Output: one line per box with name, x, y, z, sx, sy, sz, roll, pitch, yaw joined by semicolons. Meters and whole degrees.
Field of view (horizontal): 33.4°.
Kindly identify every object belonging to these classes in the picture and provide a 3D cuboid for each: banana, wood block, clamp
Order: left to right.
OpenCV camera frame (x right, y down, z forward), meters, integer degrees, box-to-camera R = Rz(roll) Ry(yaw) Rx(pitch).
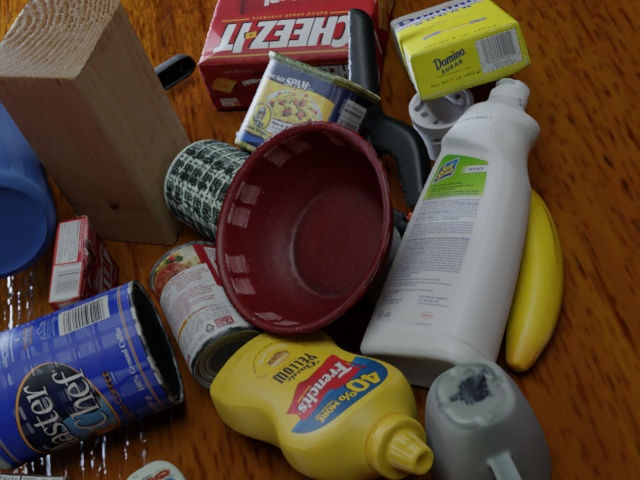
wood block;-0.183;-0.095;0.902;0.091;0.206;0.090;5;54;21
clamp;-0.199;-0.114;1.035;0.171;0.039;0.120;-18;45;12
clamp;0.036;-0.088;0.903;0.210;0.036;0.165;45;105;29
banana;0.153;0.011;0.824;0.070;0.037;0.198;-33;43;22

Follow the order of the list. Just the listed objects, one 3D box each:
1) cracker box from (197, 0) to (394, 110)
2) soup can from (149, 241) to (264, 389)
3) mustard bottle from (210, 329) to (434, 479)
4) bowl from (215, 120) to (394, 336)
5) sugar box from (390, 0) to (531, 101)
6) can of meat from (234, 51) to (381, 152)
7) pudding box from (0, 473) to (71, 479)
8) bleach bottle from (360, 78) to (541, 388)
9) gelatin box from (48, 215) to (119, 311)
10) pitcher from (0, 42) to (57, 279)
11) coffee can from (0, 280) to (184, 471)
cracker box;-0.014;-0.230;1.046;0.164;0.072;0.213;-1;53;18
soup can;-0.086;0.058;0.839;0.068;0.068;0.102;-28;50;-6
mustard bottle;0.009;0.117;0.728;0.096;0.058;0.192;-32;29;-25
bowl;-0.001;-0.005;0.799;0.162;0.055;0.162;-11;71;34
sugar box;0.116;-0.172;0.925;0.093;0.048;0.176;-17;23;4
can of meat;-0.013;-0.099;0.880;0.102;0.057;0.084;26;94;35
pudding box;-0.232;0.225;0.772;0.090;0.039;0.113;-1;50;18
bleach bottle;0.116;-0.013;0.800;0.103;0.068;0.250;1;60;43
gelatin box;-0.194;0.036;0.889;0.030;0.073;0.089;-11;49;8
pitcher;-0.317;-0.063;0.957;0.145;0.149;0.243;-22;40;-12
coffee can;-0.187;0.102;0.813;0.140;0.103;0.103;-21;49;0
